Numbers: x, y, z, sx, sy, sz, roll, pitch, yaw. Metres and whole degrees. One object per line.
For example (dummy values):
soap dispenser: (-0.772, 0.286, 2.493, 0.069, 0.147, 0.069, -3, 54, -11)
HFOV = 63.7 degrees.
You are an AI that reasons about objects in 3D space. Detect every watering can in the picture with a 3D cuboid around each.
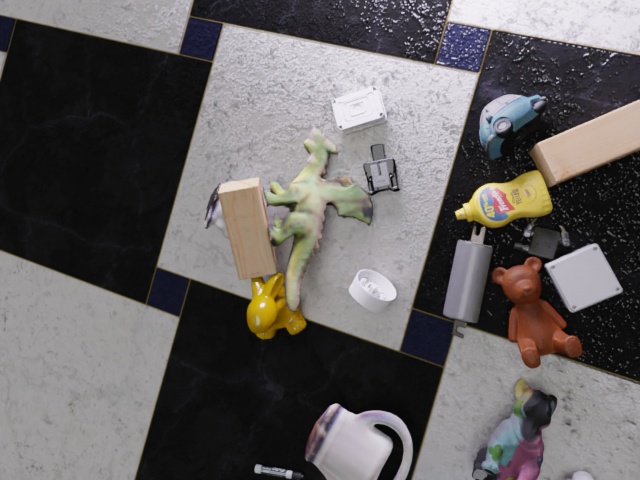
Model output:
watering can: (0.063, 0.513, 1.149, 0.225, 0.104, 0.344, 30, 105, 15)

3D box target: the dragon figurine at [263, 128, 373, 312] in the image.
dragon figurine: (0.004, -0.059, 1.177, 0.243, 0.121, 0.415, -12, 76, 0)

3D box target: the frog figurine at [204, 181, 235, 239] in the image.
frog figurine: (-0.194, -0.066, 1.258, 0.159, 0.122, 0.138, 19, 84, -21)
